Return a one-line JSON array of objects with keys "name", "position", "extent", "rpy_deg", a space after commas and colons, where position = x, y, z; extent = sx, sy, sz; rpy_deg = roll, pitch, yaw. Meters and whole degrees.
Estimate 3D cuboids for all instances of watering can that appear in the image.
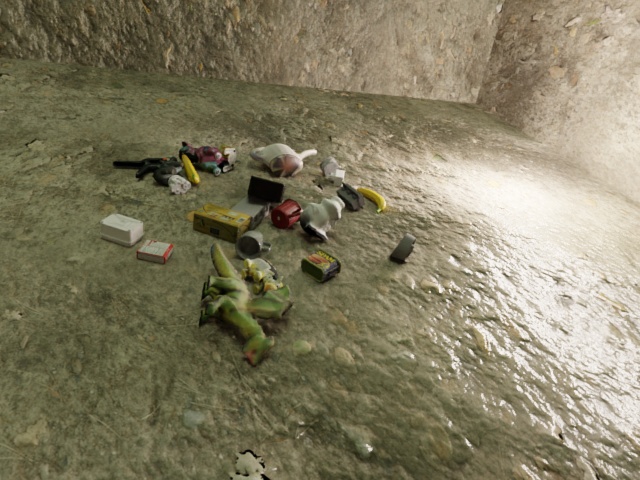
[{"name": "watering can", "position": [-0.141, -0.373, 2.332], "extent": [0.348, 0.102, 0.228], "rpy_deg": [-4, 32, -24]}]

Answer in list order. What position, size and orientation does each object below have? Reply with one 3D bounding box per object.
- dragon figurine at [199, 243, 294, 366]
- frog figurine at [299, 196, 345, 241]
[{"name": "dragon figurine", "position": [-0.191, 0.150, 1.375], "extent": [0.242, 0.119, 0.420], "rpy_deg": [9, 39, -12]}, {"name": "frog figurine", "position": [0.006, -0.092, 1.820], "extent": [0.122, 0.136, 0.161], "rpy_deg": [0, 60, 60]}]
